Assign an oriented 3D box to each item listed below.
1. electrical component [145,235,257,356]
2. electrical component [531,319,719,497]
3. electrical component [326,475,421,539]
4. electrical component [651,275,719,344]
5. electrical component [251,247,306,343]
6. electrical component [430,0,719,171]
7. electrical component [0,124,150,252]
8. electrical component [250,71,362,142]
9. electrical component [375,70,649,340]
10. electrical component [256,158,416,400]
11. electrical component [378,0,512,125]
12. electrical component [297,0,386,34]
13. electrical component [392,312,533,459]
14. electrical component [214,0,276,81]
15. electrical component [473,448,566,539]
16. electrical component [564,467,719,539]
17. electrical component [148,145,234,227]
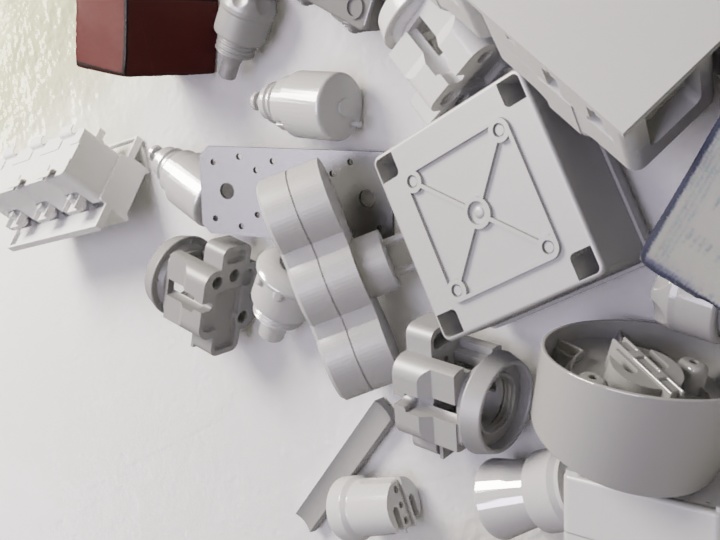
[{"bbox_3d":[-0.107,0.010,0.723,0.057,0.058,0.078,25,115,32],"label":"electrical component"},{"bbox_3d":[0.129,0.056,0.495,0.099,0.099,0.064,31,125,33],"label":"electrical component"},{"bbox_3d":[0.009,0.146,0.663,0.046,0.040,0.040,-14,91,38],"label":"electrical component"},{"bbox_3d":[0.168,0.013,0.487,0.062,0.043,0.043,20,113,36],"label":"electrical component"},{"bbox_3d":[-0.048,0.019,0.682,0.048,0.048,0.062,44,132,26],"label":"electrical component"},{"bbox_3d":[0.091,-0.144,0.475,0.105,0.060,0.186,-44,66,3],"label":"electrical component"},{"bbox_3d":[-0.223,-0.062,0.797,0.121,0.063,0.078,-9,53,43],"label":"electrical component"},{"bbox_3d":[-0.035,-0.099,0.644,0.078,0.040,0.040,11,107,40],"label":"electrical component"},{"bbox_3d":[0.076,-0.033,0.548,0.109,0.056,0.108,-28,80,43],"label":"electrical component"},{"bbox_3d":[0.000,0.000,0.622,0.074,0.052,0.138,-21,98,6],"label":"electrical component"},{"bbox_3d":[0.046,-0.121,0.555,0.057,0.058,0.078,54,131,15],"label":"electrical component"},{"bbox_3d":[0.000,-0.185,0.588,0.100,0.048,0.099,36,122,31],"label":"electrical component"},{"bbox_3d":[0.057,0.068,0.588,0.057,0.058,0.078,15,119,39],"label":"electrical component"},{"bbox_3d":[-0.075,-0.148,0.673,0.035,0.035,0.061,42,127,27],"label":"electrical component"},{"bbox_3d":[0.095,0.119,0.575,0.055,0.045,0.045,-21,86,42],"label":"electrical component"},{"bbox_3d":[0.153,0.125,0.513,0.096,0.062,0.061,7,105,41],"label":"electrical component"},{"bbox_3d":[-0.115,-0.061,0.725,0.078,0.040,0.040,37,122,30],"label":"electrical component"}]
